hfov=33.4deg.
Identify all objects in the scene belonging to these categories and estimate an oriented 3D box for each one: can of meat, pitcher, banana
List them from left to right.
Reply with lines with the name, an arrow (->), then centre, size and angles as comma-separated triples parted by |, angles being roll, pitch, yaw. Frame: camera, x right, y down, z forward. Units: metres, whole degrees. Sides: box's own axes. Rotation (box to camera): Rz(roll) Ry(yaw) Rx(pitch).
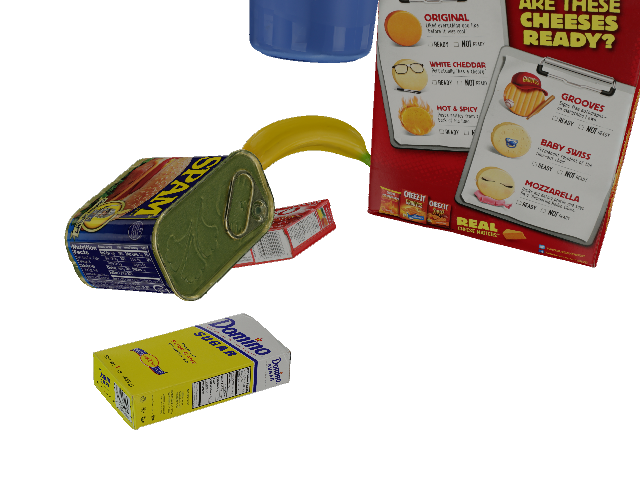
can of meat -> -0.092, -0.011, 0.643 | 0.084, 0.057, 0.102 | 2, 34, 37
banana -> -0.018, -0.102, 1.128 | 0.197, 0.037, 0.070 | -7, 49, -41
pitcher -> 0.006, -0.274, 0.889 | 0.145, 0.243, 0.149 | 7, 19, 8

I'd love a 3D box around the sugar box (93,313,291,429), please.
sugar box -> -0.127, 0.126, 1.065 | 0.175, 0.048, 0.093 | -16, 32, -31

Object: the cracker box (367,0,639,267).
cracker box -> 0.121, -0.099, 0.688 | 0.164, 0.214, 0.072 | 14, 41, 16

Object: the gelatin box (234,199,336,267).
gelatin box -> -0.043, -0.005, 0.884 | 0.089, 0.030, 0.073 | -9, 15, 34
